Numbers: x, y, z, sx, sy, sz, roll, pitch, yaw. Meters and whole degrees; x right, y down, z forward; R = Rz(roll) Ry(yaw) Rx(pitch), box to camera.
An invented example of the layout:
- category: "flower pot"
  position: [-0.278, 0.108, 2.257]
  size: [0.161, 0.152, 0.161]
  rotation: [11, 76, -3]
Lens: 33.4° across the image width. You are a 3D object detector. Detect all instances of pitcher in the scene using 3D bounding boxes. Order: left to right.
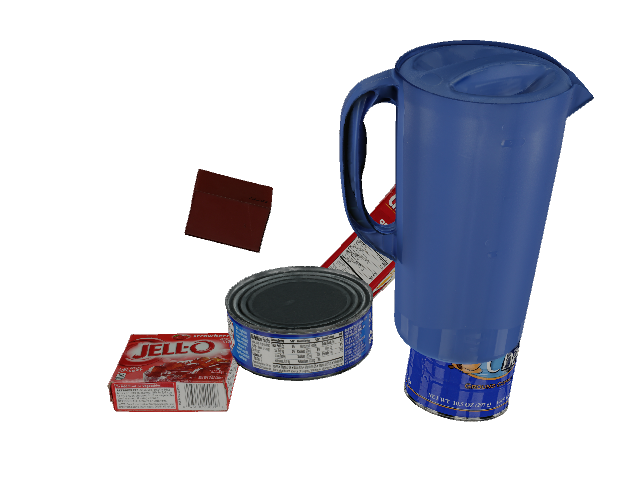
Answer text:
- category: "pitcher"
  position: [0.108, -0.027, 0.843]
  size: [0.149, 0.243, 0.144]
  rotation: [24, 36, 34]

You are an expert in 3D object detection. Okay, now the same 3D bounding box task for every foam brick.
- category: "foam brick"
  position: [-0.090, -0.029, 1.051]
  size: [0.078, 0.051, 0.053]
  rotation: [14, 26, -7]

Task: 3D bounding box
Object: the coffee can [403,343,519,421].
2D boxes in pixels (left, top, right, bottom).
- category: "coffee can"
  position: [0.139, 0.084, 1.008]
  size: [0.103, 0.140, 0.103]
  rotation: [6, 20, -2]

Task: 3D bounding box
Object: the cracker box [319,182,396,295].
- category: "cracker box"
  position: [0.083, -0.003, 1.272]
  size: [0.214, 0.072, 0.163]
  rotation: [-48, -8, 34]

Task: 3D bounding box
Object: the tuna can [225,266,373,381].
- category: "tuna can"
  position: [-0.012, 0.047, 0.621]
  size: [0.086, 0.034, 0.086]
  rotation: [-2, 23, 1]

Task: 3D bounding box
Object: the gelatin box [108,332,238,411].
- category: "gelatin box"
  position: [-0.109, 0.099, 0.815]
  size: [0.089, 0.030, 0.073]
  rotation: [-1, 24, 5]
